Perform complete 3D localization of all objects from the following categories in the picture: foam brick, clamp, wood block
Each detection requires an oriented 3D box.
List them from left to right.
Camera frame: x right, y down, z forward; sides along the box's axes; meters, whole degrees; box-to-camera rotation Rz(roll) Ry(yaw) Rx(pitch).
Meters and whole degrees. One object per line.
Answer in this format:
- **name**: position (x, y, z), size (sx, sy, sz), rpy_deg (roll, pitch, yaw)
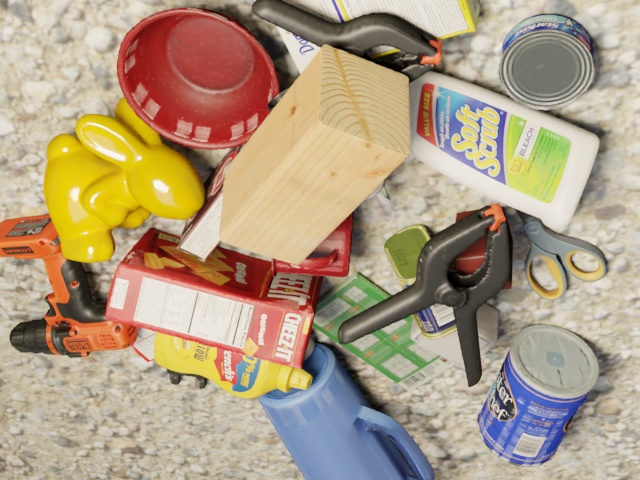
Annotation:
- **wood block**: position (-0.010, -0.071, 0.984), size (0.090, 0.091, 0.206), rpy_deg (18, 144, -22)
- **clamp**: position (0.022, -0.160, 0.968), size (0.171, 0.039, 0.120), rpy_deg (8, 139, 4)
- **clamp**: position (0.137, 0.057, 1.078), size (0.164, 0.036, 0.210), rpy_deg (26, 117, -18)
- **foam brick**: position (0.172, 0.011, 1.121), size (0.051, 0.078, 0.053), rpy_deg (-9, 129, 19)

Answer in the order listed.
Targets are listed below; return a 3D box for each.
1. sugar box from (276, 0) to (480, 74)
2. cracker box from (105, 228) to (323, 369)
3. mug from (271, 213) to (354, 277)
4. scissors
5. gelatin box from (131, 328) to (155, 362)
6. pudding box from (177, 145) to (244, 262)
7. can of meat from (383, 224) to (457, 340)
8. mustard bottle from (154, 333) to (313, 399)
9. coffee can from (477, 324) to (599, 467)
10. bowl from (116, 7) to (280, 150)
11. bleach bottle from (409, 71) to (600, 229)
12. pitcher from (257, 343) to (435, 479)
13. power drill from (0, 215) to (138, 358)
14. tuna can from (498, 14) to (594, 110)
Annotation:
- **sugar box**: position (0.047, -0.215, 0.970), size (0.176, 0.048, 0.093), rpy_deg (-9, 131, 25)
- **cracker box**: position (-0.109, 0.058, 1.170), size (0.213, 0.164, 0.072), rpy_deg (14, 104, 0)
- **mug**: position (-0.007, 0.001, 1.134), size (0.081, 0.117, 0.093), rpy_deg (5, 111, 3)
- **scissors**: position (0.245, -0.013, 1.124), size (0.096, 0.016, 0.201), rpy_deg (-7, 130, 17)
- **gelatin box**: position (-0.208, 0.108, 1.333), size (0.089, 0.030, 0.073), rpy_deg (-27, 119, 33)
- **pudding box**: position (-0.103, -0.044, 1.129), size (0.039, 0.090, 0.114), rpy_deg (28, 132, -13)
- **can of meat**: position (0.113, 0.043, 1.148), size (0.057, 0.102, 0.084), rpy_deg (-26, 122, 2)
- **mustard bottle**: position (-0.098, 0.132, 1.247), size (0.192, 0.058, 0.096), rpy_deg (20, 105, 16)
- **coffee can**: position (0.251, 0.181, 1.239), size (0.103, 0.102, 0.140), rpy_deg (14, 133, 1)
- **bowl**: position (-0.113, -0.168, 1.043), size (0.162, 0.055, 0.162), rpy_deg (7, 132, 7)
- **bleach bottle**: position (0.132, -0.100, 1.024), size (0.251, 0.068, 0.102), rpy_deg (20, 94, -3)
- **pitcher**: position (0.028, 0.246, 1.338), size (0.149, 0.145, 0.242), rpy_deg (-32, 120, -4)
- **power drill**: position (-0.329, 0.061, 1.289), size (0.185, 0.057, 0.187), rpy_deg (-7, 124, 23)
- **tuna can**: position (0.208, -0.164, 0.983), size (0.086, 0.033, 0.086), rpy_deg (7, 133, 8)
